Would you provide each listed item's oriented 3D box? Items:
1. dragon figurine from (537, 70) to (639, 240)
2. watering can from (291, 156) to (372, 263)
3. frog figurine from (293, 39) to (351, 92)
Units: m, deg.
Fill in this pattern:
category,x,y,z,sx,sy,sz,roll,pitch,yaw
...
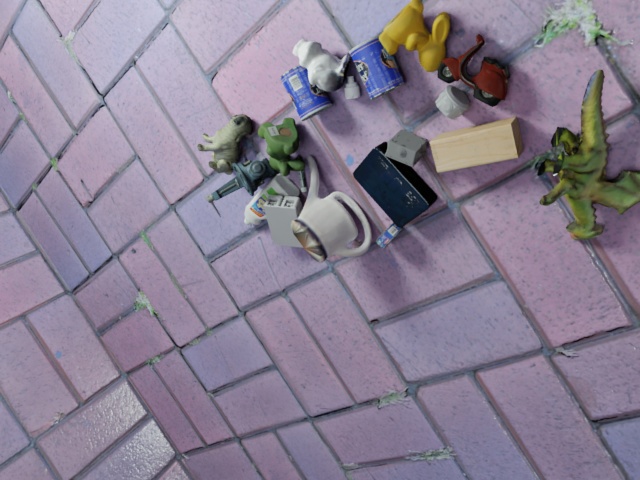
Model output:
category,x,y,z,sx,sy,sz,roll,pitch,yaw
dragon figurine,0.665,-0.169,1.210,0.243,0.125,0.401,17,122,4
watering can,0.005,-0.079,1.572,0.349,0.227,0.102,52,158,8
frog figurine,-0.003,-0.484,1.432,0.159,0.140,0.120,15,149,4
